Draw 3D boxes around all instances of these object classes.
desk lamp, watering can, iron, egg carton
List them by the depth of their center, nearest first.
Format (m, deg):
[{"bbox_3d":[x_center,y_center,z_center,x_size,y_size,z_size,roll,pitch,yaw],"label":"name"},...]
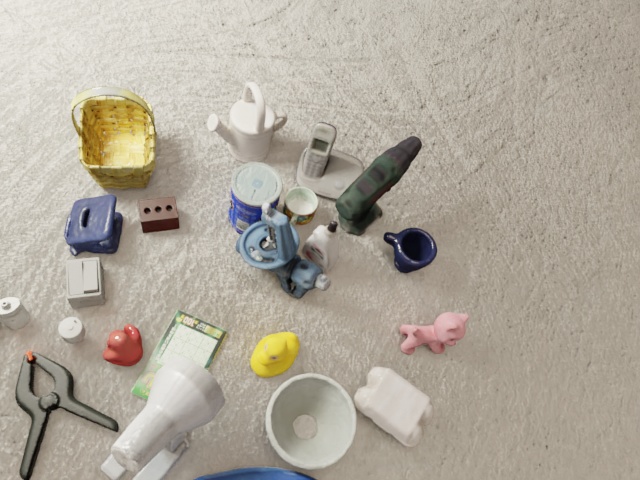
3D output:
[{"bbox_3d":[-0.257,0.309,0.929,0.118,0.213,0.203,36,62,7],"label":"desk lamp"},{"bbox_3d":[-0.109,0.427,0.942,0.259,0.141,0.118,-9,65,-16],"label":"iron"},{"bbox_3d":[0.143,0.317,1.095,0.150,0.069,0.107,35,61,7],"label":"egg carton"},{"bbox_3d":[-0.155,-0.259,1.254,0.173,0.194,0.101,-37,75,-26],"label":"watering can"}]

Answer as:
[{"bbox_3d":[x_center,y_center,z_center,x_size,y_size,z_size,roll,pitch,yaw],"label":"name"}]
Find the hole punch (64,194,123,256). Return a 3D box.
[{"bbox_3d":[-0.449,-0.031,1.131,0.101,0.091,0.108,3,63,-11],"label":"hole punch"}]

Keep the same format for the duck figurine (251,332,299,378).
[{"bbox_3d":[-0.082,0.210,1.091,0.105,0.086,0.077,-34,75,-25],"label":"duck figurine"}]

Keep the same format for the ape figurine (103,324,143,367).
[{"bbox_3d":[-0.359,0.189,1.038,0.078,0.092,0.076,-33,74,-25],"label":"ape figurine"}]

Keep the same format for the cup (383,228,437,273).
[{"bbox_3d":[0.183,0.028,1.238,0.118,0.095,0.092,23,61,0],"label":"cup"}]

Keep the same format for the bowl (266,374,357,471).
[{"bbox_3d":[-0.020,0.335,1.047,0.167,0.074,0.167,5,62,-10],"label":"bowl"}]

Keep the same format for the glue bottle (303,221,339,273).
[{"bbox_3d":[0.011,0.004,1.167,0.078,0.173,0.037,39,62,9],"label":"glue bottle"}]

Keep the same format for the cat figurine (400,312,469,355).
[{"bbox_3d":[0.236,0.184,1.157,0.128,0.117,0.067,-1,63,-12],"label":"cat figurine"}]

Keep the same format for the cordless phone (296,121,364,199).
[{"bbox_3d":[0.031,-0.175,1.257,0.147,0.185,0.094,15,61,-4],"label":"cordless phone"}]

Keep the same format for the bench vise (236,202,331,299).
[{"bbox_3d":[-0.063,0.011,1.121,0.207,0.219,0.121,19,61,-2],"label":"bench vise"}]

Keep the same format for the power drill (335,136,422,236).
[{"bbox_3d":[0.114,-0.105,1.226,0.075,0.208,0.230,42,62,11],"label":"power drill"}]
